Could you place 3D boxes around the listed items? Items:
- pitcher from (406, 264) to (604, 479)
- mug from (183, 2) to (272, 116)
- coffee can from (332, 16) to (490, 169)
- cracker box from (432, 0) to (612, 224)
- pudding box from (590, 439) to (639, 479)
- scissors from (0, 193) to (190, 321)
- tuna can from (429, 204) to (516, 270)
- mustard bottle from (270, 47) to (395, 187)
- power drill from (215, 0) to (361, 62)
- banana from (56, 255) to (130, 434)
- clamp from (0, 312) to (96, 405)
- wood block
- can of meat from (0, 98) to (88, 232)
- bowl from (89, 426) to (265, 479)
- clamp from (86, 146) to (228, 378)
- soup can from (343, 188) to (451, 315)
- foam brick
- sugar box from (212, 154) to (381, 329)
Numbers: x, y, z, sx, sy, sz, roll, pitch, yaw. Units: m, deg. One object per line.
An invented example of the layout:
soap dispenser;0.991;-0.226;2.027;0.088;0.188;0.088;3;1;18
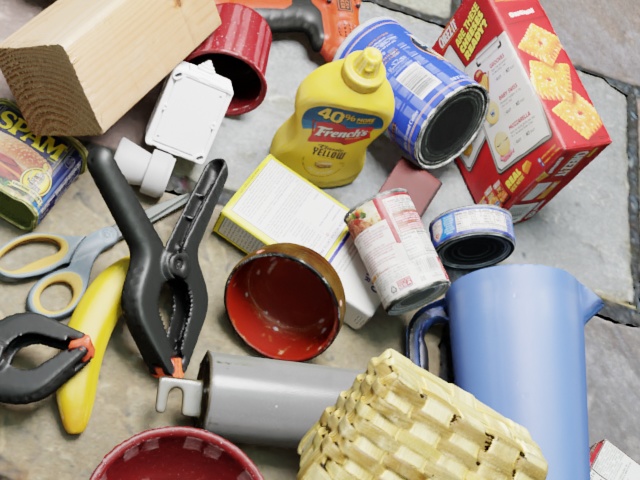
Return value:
pitcher;0.175;0.154;0.989;0.144;0.149;0.243;17;59;-28
mug;-0.106;-0.190;1.102;0.117;0.093;0.081;4;53;6
coffee can;0.092;-0.155;1.115;0.102;0.103;0.140;-26;54;-30
cracker box;0.200;-0.145;1.135;0.072;0.164;0.214;-9;65;-26
pudding box;0.289;0.259;1.013;0.113;0.039;0.090;37;57;5
scissors;-0.199;0.017;0.989;0.201;0.016;0.096;-13;69;-25
tuna can;0.155;-0.002;1.084;0.086;0.086;0.034;5;62;-17
mustard bottle;0.020;-0.123;1.040;0.096;0.192;0.058;10;59;-14
power drill;-0.046;-0.279;1.187;0.187;0.057;0.184;3;56;-17
banana;-0.186;0.075;0.944;0.069;0.037;0.197;37;57;-9
clamp;-0.274;0.111;0.879;0.171;0.039;0.120;-2;69;1
wood block;-0.190;-0.188;0.987;0.090;0.091;0.205;3;38;31
can of meat;-0.280;-0.068;0.985;0.102;0.058;0.083;32;58;0
bowl;-0.118;0.237;0.868;0.162;0.055;0.162;9;59;-15
clamp;-0.132;0.017;0.959;0.164;0.036;0.210;-11;95;-52
soup can;0.073;0.012;1.006;0.068;0.069;0.102;-15;70;-26
foam brick;0.081;-0.035;1.097;0.051;0.053;0.078;34;55;1
sugar box;-0.007;0.002;1.050;0.176;0.048;0.093;37;56;-1
